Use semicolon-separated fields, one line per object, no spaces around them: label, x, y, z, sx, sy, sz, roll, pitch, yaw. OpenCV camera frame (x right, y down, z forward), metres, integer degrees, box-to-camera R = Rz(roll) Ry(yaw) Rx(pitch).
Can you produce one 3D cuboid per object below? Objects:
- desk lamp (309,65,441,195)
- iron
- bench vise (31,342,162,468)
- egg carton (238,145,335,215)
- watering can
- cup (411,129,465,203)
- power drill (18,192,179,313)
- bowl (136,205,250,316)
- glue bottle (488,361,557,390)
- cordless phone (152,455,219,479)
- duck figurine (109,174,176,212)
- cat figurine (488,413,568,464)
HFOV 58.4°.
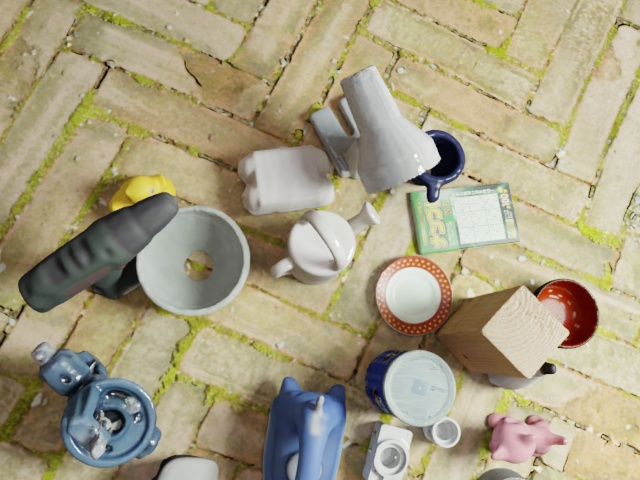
desk lamp;0.076;-0.159;0.875;0.118;0.213;0.203;-29;84;-11
iron;-0.023;0.332;0.810;0.118;0.141;0.258;9;79;-5
bench vise;-0.314;0.227;0.753;0.207;0.219;0.121;27;78;-1
egg carton;-0.054;-0.096;0.921;0.150;0.069;0.107;-9;81;-8
watering can;0.006;0.001;0.847;0.101;0.194;0.173;37;78;1
cup;0.179;-0.110;0.939;0.092;0.095;0.118;6;79;-6
power drill;-0.288;0.022;0.799;0.230;0.208;0.075;-34;85;-11
bowl;-0.190;0.036;0.877;0.167;0.074;0.167;1;80;-7
glue bottle;0.309;0.189;0.861;0.037;0.173;0.078;21;78;-2
cordless phone;-0.195;0.371;0.760;0.094;0.185;0.148;12;79;-4
duck figurine;-0.277;-0.069;0.880;0.104;0.086;0.077;-27;84;-11
cat figurine;0.309;0.303;0.869;0.128;0.117;0.067;3;79;-6
